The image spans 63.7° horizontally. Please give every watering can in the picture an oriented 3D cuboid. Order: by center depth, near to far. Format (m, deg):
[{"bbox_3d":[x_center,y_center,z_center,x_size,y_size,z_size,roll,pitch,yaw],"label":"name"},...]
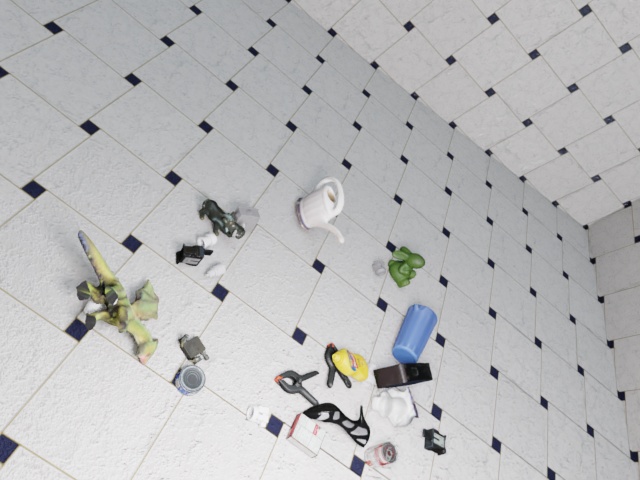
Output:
[{"bbox_3d":[0.006,-0.106,2.109,0.103,0.222,0.356,33,42,-42],"label":"watering can"}]

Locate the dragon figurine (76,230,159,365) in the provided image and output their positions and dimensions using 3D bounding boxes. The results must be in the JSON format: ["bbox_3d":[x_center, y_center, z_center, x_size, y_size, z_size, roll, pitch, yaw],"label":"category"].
[{"bbox_3d":[-0.574,0.165,1.520,0.242,0.121,0.414,19,51,-70],"label":"dragon figurine"}]

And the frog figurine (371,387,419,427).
[{"bbox_3d":[0.268,0.618,1.894,0.159,0.121,0.139,-9,71,-3],"label":"frog figurine"}]
